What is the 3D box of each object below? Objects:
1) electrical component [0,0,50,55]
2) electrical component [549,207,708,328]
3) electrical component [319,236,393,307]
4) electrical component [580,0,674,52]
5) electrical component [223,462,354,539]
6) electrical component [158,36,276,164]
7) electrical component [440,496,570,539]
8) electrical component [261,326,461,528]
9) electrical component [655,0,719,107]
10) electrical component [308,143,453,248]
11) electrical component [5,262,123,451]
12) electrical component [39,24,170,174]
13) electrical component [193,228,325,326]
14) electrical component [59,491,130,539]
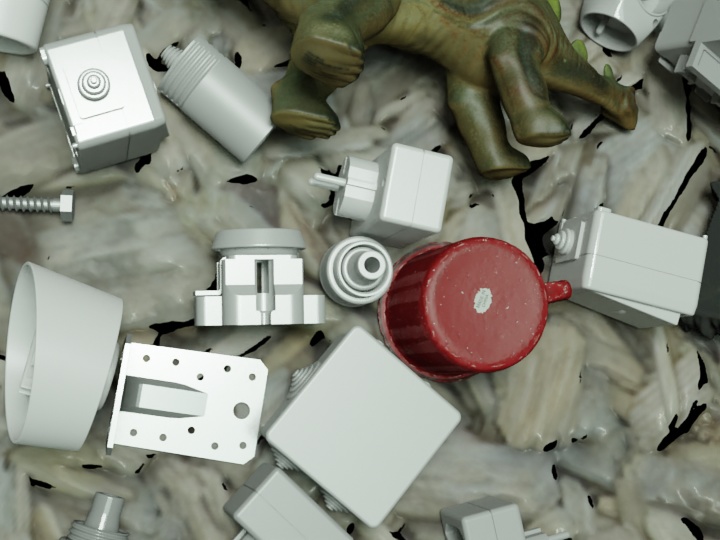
[{"bbox_3d":[-0.213,-0.157,0.637,0.055,0.055,0.047,10,86,-12],"label":"electrical component"},{"bbox_3d":[0.168,0.000,0.708,0.096,0.062,0.061,14,81,-12],"label":"electrical component"},{"bbox_3d":[0.000,0.000,0.667,0.043,0.062,0.043,1,84,-13],"label":"electrical component"},{"bbox_3d":[0.176,-0.203,0.732,0.079,0.044,0.077,37,76,-30],"label":"electrical component"},{"bbox_3d":[-0.056,0.167,0.645,0.065,0.047,0.076,45,75,-7],"label":"electrical component"},{"bbox_3d":[-0.089,-0.109,0.667,0.081,0.043,0.043,41,77,-7],"label":"electrical component"},{"bbox_3d":[0.101,0.186,0.681,0.076,0.047,0.083,-11,87,-14],"label":"electrical component"},{"bbox_3d":[-0.002,0.095,0.664,0.100,0.048,0.099,41,77,-6],"label":"electrical component"},{"bbox_3d":[0.263,-0.139,0.729,0.121,0.063,0.078,29,78,-29],"label":"electrical component"},{"bbox_3d":[0.006,-0.048,0.663,0.076,0.083,0.047,12,82,-12],"label":"electrical component"},{"bbox_3d":[-0.172,0.051,0.605,0.064,0.099,0.099,17,81,-17],"label":"electrical component"},{"bbox_3d":[-0.145,-0.100,0.625,0.061,0.096,0.061,-19,89,-15],"label":"electrical component"},{"bbox_3d":[-0.062,0.005,0.655,0.078,0.058,0.057,-1,87,-13],"label":"electrical component"},{"bbox_3d":[-0.154,0.161,0.625,0.043,0.043,0.062,17,79,-11],"label":"electrical component"}]
